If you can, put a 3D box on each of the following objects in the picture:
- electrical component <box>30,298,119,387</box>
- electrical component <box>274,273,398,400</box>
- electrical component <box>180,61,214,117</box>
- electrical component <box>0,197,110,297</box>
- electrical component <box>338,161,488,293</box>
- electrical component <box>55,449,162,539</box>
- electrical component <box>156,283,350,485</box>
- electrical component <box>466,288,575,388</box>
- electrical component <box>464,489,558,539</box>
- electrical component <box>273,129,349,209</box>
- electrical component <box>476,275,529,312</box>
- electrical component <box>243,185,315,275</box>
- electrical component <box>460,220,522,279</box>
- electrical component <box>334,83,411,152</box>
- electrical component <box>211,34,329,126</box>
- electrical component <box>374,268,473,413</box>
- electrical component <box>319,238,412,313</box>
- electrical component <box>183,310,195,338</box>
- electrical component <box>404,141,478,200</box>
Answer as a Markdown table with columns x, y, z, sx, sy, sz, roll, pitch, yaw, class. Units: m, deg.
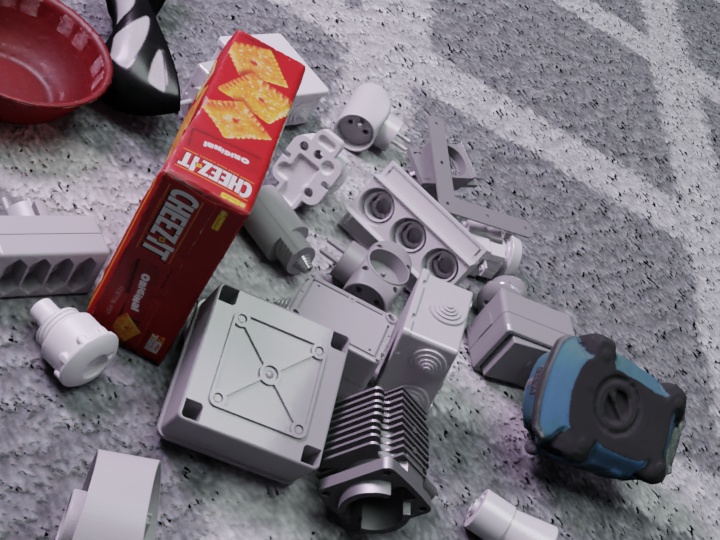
| x | y | z | sx | sy | sz | roll | pitch | yaw | class |
| --- | --- | --- | --- | --- | --- | --- | --- | --- | --- |
| -0.200 | 0.045 | 0.735 | 0.062 | 0.048 | 0.048 | 42 | 36 | 18 | electrical component |
| -0.029 | 0.054 | 0.859 | 0.096 | 0.061 | 0.061 | 28 | 37 | 0 | electrical component |
| -0.139 | -0.153 | 1.000 | 0.065 | 0.047 | 0.077 | 47 | 37 | 13 | electrical component |
| -0.238 | -0.024 | 0.777 | 0.083 | 0.047 | 0.075 | -3 | 51 | -42 | electrical component |
| 0.052 | -0.032 | 1.011 | 0.121 | 0.078 | 0.063 | 44 | 15 | 10 | electrical component |
| -0.141 | 0.155 | 0.622 | 0.064 | 0.099 | 0.099 | 19 | 39 | -13 | electrical component |
| -0.074 | 0.081 | 0.762 | 0.109 | 0.056 | 0.108 | 24 | 59 | -17 | electrical component |
| 0.155 | 0.071 | 0.987 | 0.096 | 0.061 | 0.061 | 21 | 39 | -21 | electrical component |
| 0.114 | 0.200 | 0.831 | 0.065 | 0.044 | 0.044 | 33 | 36 | 3 | electrical component |
| -0.043 | -0.095 | 0.999 | 0.058 | 0.078 | 0.057 | 39 | 15 | 3 | electrical component |
| 0.143 | 0.025 | 1.044 | 0.048 | 0.048 | 0.062 | 41 | 29 | 5 | electrical component |
| -0.067 | -0.030 | 0.927 | 0.043 | 0.043 | 0.081 | -16 | 60 | -48 | electrical component |
| 0.129 | -0.018 | 1.078 | 0.055 | 0.048 | 0.066 | 15 | 41 | -16 | electrical component |
| 0.018 | -0.151 | 1.133 | 0.079 | 0.043 | 0.077 | 32 | 36 | -7 | electrical component |
| -0.095 | -0.187 | 1.073 | 0.100 | 0.048 | 0.099 | -18 | 62 | -48 | electrical component |
| 0.052 | 0.062 | 0.881 | 0.048 | 0.099 | 0.099 | 22 | 37 | 0 | electrical component |
| 0.000 | 0.000 | 0.950 | 0.079 | 0.044 | 0.077 | 36 | 36 | -2 | electrical component |
| -0.101 | 0.052 | 0.818 | 0.061 | 0.035 | 0.035 | 30 | 36 | -15 | electrical component |
| 0.077 | -0.098 | 1.104 | 0.081 | 0.064 | 0.042 | -1 | 64 | -41 | electrical component |
